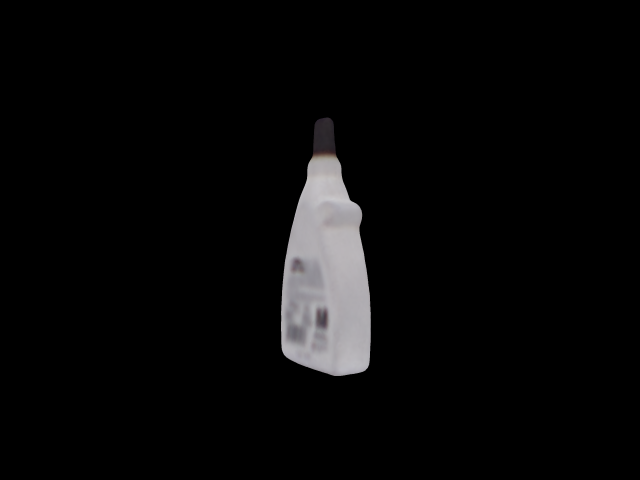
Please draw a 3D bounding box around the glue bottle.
[{"bbox_3d":[0.004,0.001,0.400,0.037,0.173,0.078,-1,2,-34],"label":"glue bottle"}]
